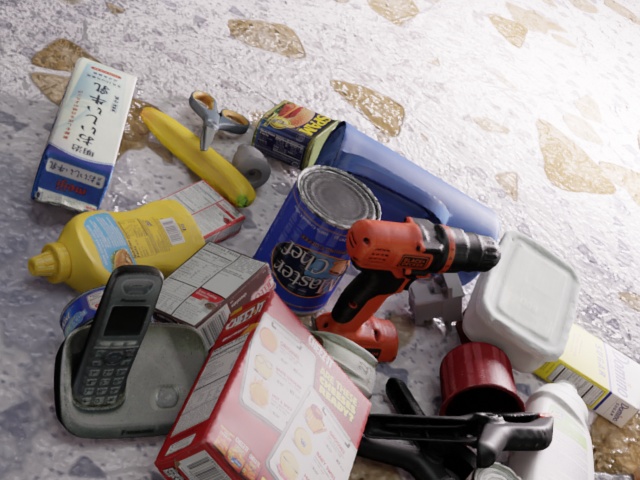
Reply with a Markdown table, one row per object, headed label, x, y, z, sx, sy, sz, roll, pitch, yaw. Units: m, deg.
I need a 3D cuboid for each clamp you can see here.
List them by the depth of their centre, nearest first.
| label | x | y | z | sx | sy | sz | roll | pitch | yaw |
| --- | --- | --- | --- | --- | --- | --- | --- | --- | --- |
| clamp | 0.157 | 0.192 | 1.073 | 0.165 | 0.036 | 0.209 | 5 | 1 | 43 |
| clamp | 0.105 | 0.226 | 1.101 | 0.171 | 0.039 | 0.120 | 41 | 46 | 17 |

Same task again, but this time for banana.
| label | x | y | z | sx | sy | sz | roll | pitch | yaw |
| --- | --- | --- | --- | --- | --- | --- | --- | --- | --- |
| banana | -0.139 | -0.096 | 1.294 | 0.198 | 0.037 | 0.069 | 40 | -7 | 24 |

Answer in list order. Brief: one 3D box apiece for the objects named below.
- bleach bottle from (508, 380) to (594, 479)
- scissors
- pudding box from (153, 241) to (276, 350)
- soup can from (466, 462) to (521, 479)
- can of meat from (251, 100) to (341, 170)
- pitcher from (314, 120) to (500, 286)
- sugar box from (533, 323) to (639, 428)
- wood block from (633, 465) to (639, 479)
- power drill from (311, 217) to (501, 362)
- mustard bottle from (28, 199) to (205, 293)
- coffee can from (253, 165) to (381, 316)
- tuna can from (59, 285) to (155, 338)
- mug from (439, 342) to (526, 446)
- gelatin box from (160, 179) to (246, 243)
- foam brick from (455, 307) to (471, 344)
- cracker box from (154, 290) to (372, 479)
| label | x | y | z | sx | sy | sz | roll | pitch | yaw |
| --- | --- | --- | --- | --- | --- | --- | --- | --- | --- |
| bleach bottle | 0.262 | 0.240 | 1.174 | 0.102 | 0.068 | 0.250 | 38 | 32 | -2 |
| scissors | -0.123 | -0.139 | 1.355 | 0.096 | 0.016 | 0.202 | 22 | 22 | -25 |
| pudding box | -0.115 | 0.056 | 1.086 | 0.090 | 0.039 | 0.113 | 19 | 47 | 39 |
| soup can | 0.148 | 0.267 | 1.023 | 0.068 | 0.102 | 0.068 | 21 | 38 | -18 |
| can of meat | -0.031 | -0.138 | 1.410 | 0.084 | 0.057 | 0.102 | 24 | 33 | 15 |
| pitcher | 0.101 | -0.039 | 1.329 | 0.242 | 0.145 | 0.149 | 26 | 33 | -11 |
| sugar box | 0.318 | 0.150 | 1.333 | 0.176 | 0.048 | 0.093 | 30 | 36 | 1 |
| wood block | 0.427 | 0.324 | 1.164 | 0.090 | 0.091 | 0.206 | 19 | 37 | -17 |
| power drill | 0.086 | 0.055 | 1.163 | 0.184 | 0.188 | 0.057 | 7 | 41 | -26 |
| mustard bottle | -0.213 | 0.013 | 1.110 | 0.191 | 0.058 | 0.096 | -11 | 65 | -42 |
| coffee can | -0.008 | 0.001 | 1.199 | 0.102 | 0.140 | 0.103 | 19 | 38 | -16 |
| tuna can | -0.201 | 0.081 | 1.015 | 0.085 | 0.086 | 0.034 | 2 | 47 | -34 |
| mug | 0.181 | 0.175 | 1.182 | 0.117 | 0.093 | 0.081 | 51 | 22 | -27 |
| gelatin box | -0.141 | -0.026 | 1.234 | 0.073 | 0.030 | 0.089 | 40 | 37 | 15 |
| foam brick | 0.205 | 0.116 | 1.289 | 0.052 | 0.051 | 0.078 | 11 | 41 | -25 |
| cracker box | -0.046 | 0.176 | 0.976 | 0.164 | 0.072 | 0.213 | 51 | 32 | -19 |
